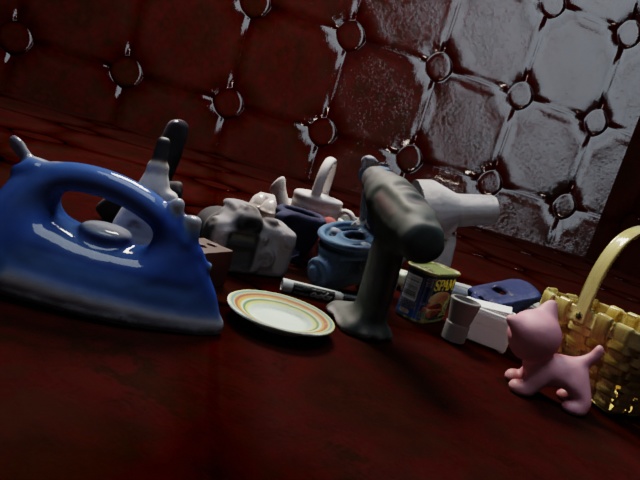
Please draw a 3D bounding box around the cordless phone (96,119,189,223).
[{"bbox_3d":[-0.274,-0.111,0.925,0.094,0.185,0.148,18,10,8],"label":"cordless phone"}]

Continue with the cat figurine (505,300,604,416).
[{"bbox_3d":[0.279,0.135,0.699,0.127,0.118,0.067,18,10,8],"label":"cat figurine"}]

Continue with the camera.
[{"bbox_3d":[-0.126,-0.014,0.889,0.144,0.101,0.136,10,12,-36],"label":"camera"}]

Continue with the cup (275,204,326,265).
[{"bbox_3d":[-0.050,-0.006,0.990,0.091,0.095,0.118,22,11,26],"label":"cup"}]

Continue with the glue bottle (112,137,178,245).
[{"bbox_3d":[-0.199,-0.035,0.665,0.078,0.173,0.037,14,10,-16],"label":"glue bottle"}]

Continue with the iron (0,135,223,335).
[{"bbox_3d":[-0.206,-0.003,0.573,0.258,0.141,0.118,16,10,-6],"label":"iron"}]

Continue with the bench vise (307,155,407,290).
[{"bbox_3d":[0.079,-0.023,0.935,0.121,0.220,0.208,22,11,27],"label":"bench vise"}]

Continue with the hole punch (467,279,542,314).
[{"bbox_3d":[0.308,0.107,0.978,0.101,0.091,0.108,15,10,-12],"label":"hole punch"}]

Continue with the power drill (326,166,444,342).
[{"bbox_3d":[0.078,0.015,0.755,0.076,0.208,0.229,13,10,-20],"label":"power drill"}]

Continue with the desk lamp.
[{"bbox_3d":[0.252,-0.001,1.123,0.203,0.213,0.118,15,10,-12],"label":"desk lamp"}]

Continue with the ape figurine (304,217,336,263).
[{"bbox_3d":[0.010,0.004,1.045,0.076,0.092,0.077,16,10,-8],"label":"ape figurine"}]

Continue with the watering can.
[{"bbox_3d":[-0.014,-0.071,1.116,0.173,0.194,0.101,15,10,-11],"label":"watering can"}]

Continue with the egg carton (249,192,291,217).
[{"bbox_3d":[-0.086,-0.059,1.298,0.151,0.069,0.107,9,12,-38],"label":"egg carton"}]

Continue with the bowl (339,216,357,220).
[{"bbox_3d":[0.096,0.001,1.258,0.167,0.075,0.167,16,10,-3],"label":"bowl"}]
